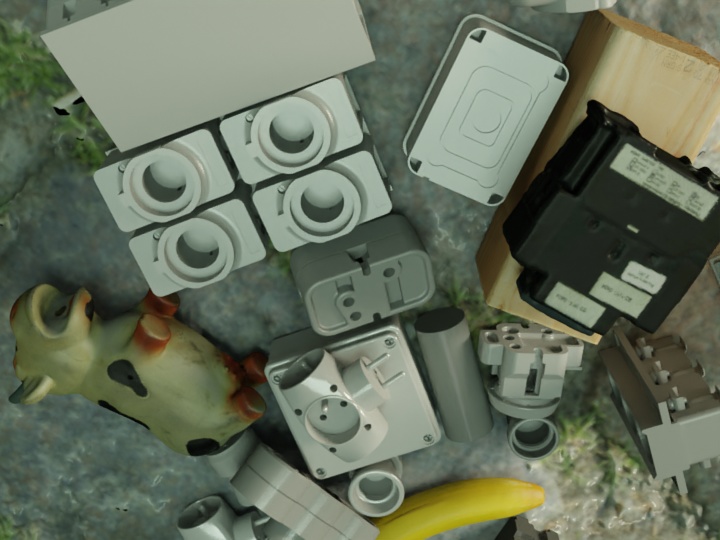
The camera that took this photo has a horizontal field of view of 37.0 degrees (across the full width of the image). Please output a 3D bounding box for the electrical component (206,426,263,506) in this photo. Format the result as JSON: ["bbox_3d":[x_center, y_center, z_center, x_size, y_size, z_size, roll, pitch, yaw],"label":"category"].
[{"bbox_3d":[-0.094,0.157,0.875,0.045,0.045,0.055,-29,110,12],"label":"electrical component"}]

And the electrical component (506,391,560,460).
[{"bbox_3d":[0.136,0.123,0.859,0.040,0.046,0.040,0,113,0],"label":"electrical component"}]

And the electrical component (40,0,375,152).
[{"bbox_3d":[-0.098,-0.163,0.707,0.186,0.060,0.105,-18,138,8],"label":"electrical component"}]

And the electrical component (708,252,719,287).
[{"bbox_3d":[0.324,0.030,0.809,0.079,0.063,0.121,-25,111,11],"label":"electrical component"}]

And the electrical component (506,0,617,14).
[{"bbox_3d":[0.141,-0.205,0.714,0.095,0.053,0.059,-6,113,3],"label":"electrical component"}]

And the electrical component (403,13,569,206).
[{"bbox_3d":[0.086,-0.112,0.752,0.078,0.057,0.113,22,112,-9],"label":"electrical component"}]

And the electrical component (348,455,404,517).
[{"bbox_3d":[0.013,0.166,0.873,0.045,0.055,0.045,0,113,0],"label":"electrical component"}]

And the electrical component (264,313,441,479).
[{"bbox_3d":[-0.005,0.095,0.842,0.109,0.056,0.108,-19,112,8],"label":"electrical component"}]

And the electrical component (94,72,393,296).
[{"bbox_3d":[-0.082,-0.063,0.772,0.186,0.060,0.105,-20,112,9],"label":"electrical component"}]

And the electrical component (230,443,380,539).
[{"bbox_3d":[-0.052,0.201,0.848,0.138,0.052,0.073,43,82,-33],"label":"electrical component"}]

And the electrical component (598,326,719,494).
[{"bbox_3d":[0.229,0.098,0.808,0.063,0.121,0.078,-17,112,5],"label":"electrical component"}]

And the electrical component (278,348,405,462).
[{"bbox_3d":[-0.005,0.089,0.783,0.079,0.044,0.077,-35,109,14],"label":"electrical component"}]

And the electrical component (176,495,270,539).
[{"bbox_3d":[-0.102,0.227,0.906,0.079,0.043,0.077,-22,110,8],"label":"electrical component"}]

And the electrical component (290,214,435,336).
[{"bbox_3d":[0.000,0.000,0.790,0.095,0.059,0.053,-19,131,-6],"label":"electrical component"}]

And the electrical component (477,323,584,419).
[{"bbox_3d":[0.130,0.078,0.834,0.078,0.058,0.057,2,112,-6],"label":"electrical component"}]
